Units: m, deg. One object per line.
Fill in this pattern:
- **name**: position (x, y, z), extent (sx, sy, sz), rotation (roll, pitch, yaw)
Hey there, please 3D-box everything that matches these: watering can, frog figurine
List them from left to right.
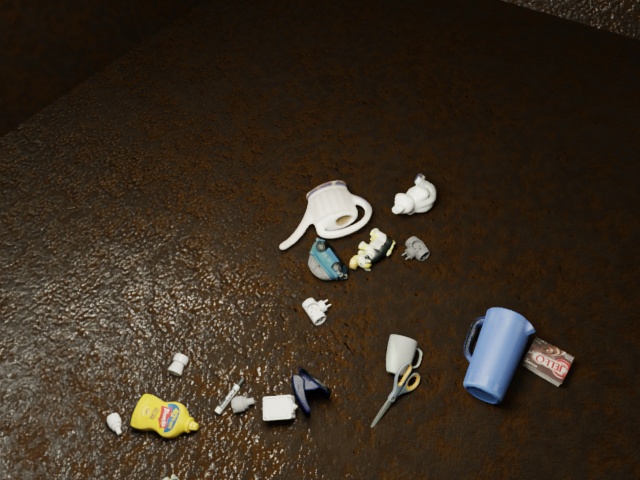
- **watering can**: position (0.006, -0.092, 1.821), extent (0.348, 0.229, 0.101), rotation (-16, -37, -3)
- **frog figurine**: position (0.328, -0.136, 1.781), extent (0.162, 0.123, 0.135), rotation (-46, -2, -44)
